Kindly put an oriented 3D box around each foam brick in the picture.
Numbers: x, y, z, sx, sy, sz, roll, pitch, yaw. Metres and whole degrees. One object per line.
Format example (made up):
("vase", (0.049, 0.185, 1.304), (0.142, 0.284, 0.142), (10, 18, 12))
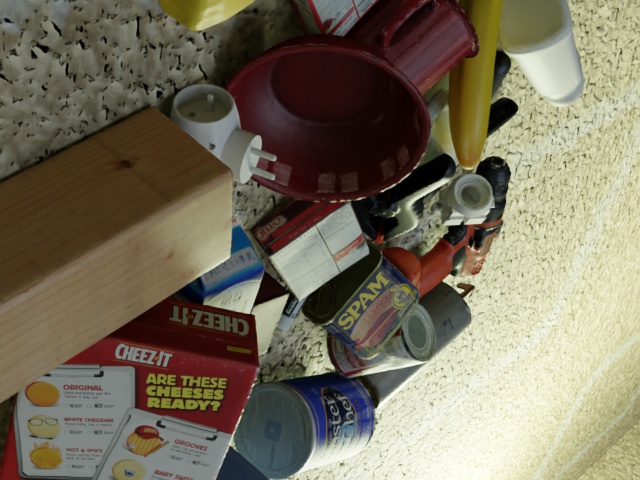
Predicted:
("foam brick", (-0.072, 0.068, 0.970), (0.052, 0.051, 0.078), (-18, 139, -48))

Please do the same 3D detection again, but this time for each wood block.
("wood block", (-0.164, 0.007, 0.701), (0.205, 0.091, 0.090), (-33, 149, -31))

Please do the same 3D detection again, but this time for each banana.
("banana", (0.137, -0.163, 0.921), (0.069, 0.037, 0.198), (24, 73, -62))

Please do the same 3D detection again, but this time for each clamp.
("clamp", (0.129, -0.096, 1.088), (0.210, 0.036, 0.164), (-46, 162, -5))
("clamp", (0.070, -0.043, 1.001), (0.171, 0.120, 0.039), (66, 36, -66))

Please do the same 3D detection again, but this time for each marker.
("marker", (-0.009, 0.037, 1.068), (0.121, 0.020, 0.020), (-58, 153, 14))

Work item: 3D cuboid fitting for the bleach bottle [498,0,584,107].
("bleach bottle", (0.228, -0.188, 1.066), (0.068, 0.102, 0.250), (-17, 161, 17))

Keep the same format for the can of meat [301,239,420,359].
("can of meat", (0.044, 0.063, 1.110), (0.102, 0.058, 0.083), (-49, 128, -2))

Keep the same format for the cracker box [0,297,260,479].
("cracker box", (-0.153, 0.139, 0.821), (0.164, 0.072, 0.214), (12, 123, -14))

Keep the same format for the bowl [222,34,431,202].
("bowl", (0.003, -0.101, 0.808), (0.162, 0.162, 0.055), (94, 1, -50))

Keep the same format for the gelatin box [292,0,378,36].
("gelatin box", (0.011, -0.194, 0.788), (0.073, 0.030, 0.089), (-49, 154, -8))

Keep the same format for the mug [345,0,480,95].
("mug", (0.067, -0.160, 0.847), (0.081, 0.093, 0.117), (-42, 172, -7))

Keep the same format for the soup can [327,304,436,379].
("soup can", (0.067, 0.111, 1.173), (0.102, 0.068, 0.068), (-17, 175, 35))

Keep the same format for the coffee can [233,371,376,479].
("coffee can", (-0.015, 0.201, 1.176), (0.140, 0.103, 0.103), (3, 122, -59))

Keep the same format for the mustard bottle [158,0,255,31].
("mustard bottle", (-0.019, -0.209, 0.687), (0.191, 0.058, 0.096), (-32, 144, -34))

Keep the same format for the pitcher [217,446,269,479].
("pitcher", (-0.086, 0.285, 1.009), (0.149, 0.243, 0.145), (-53, 152, -11))

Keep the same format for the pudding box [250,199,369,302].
("pudding box", (-0.006, 0.001, 0.988), (0.090, 0.039, 0.113), (-34, 150, -3))

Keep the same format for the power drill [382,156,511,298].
("power drill", (0.142, 0.005, 1.224), (0.187, 0.057, 0.184), (-32, 147, -33))
